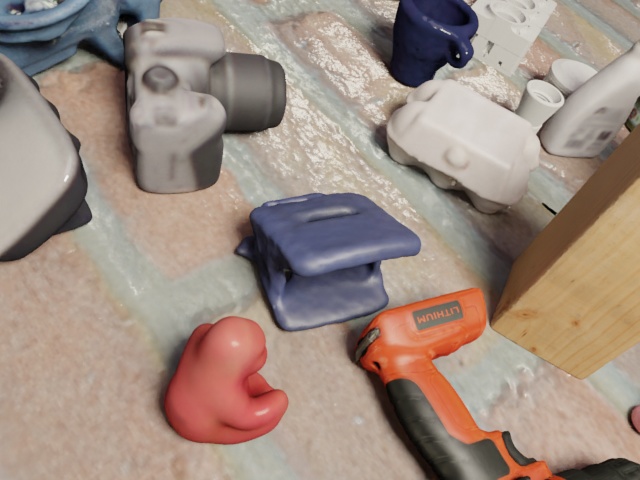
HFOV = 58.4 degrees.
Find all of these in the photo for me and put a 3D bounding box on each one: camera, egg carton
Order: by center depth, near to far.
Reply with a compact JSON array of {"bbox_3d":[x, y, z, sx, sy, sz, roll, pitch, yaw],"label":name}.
[{"bbox_3d":[-0.095,-0.125,0.490,0.137,0.101,0.143,-3,54,-21],"label":"camera"},{"bbox_3d":[0.142,-0.095,0.570,0.150,0.069,0.107,31,49,6],"label":"egg carton"}]

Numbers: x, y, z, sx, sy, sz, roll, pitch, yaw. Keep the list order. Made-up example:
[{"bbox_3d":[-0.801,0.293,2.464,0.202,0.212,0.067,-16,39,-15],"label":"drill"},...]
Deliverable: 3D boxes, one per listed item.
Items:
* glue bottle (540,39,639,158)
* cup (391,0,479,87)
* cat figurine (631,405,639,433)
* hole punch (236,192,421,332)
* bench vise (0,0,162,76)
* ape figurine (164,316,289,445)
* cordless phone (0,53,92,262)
[{"bbox_3d":[0.314,-0.161,0.615,0.078,0.173,0.037,2,52,-18],"label":"glue bottle"},{"bbox_3d":[0.124,-0.212,0.641,0.092,0.095,0.117,-9,56,-25],"label":"cup"},{"bbox_3d":[0.321,0.111,0.436,0.128,0.117,0.067,-27,65,-34],"label":"cat figurine"},{"bbox_3d":[0.004,0.002,0.430,0.109,0.091,0.101,-11,57,-26],"label":"hole punch"},{"bbox_3d":[-0.211,-0.243,0.465,0.121,0.219,0.208,33,49,8],"label":"bench vise"},{"bbox_3d":[-0.055,0.079,0.346,0.076,0.092,0.077,-15,59,-28],"label":"ape figurine"},{"bbox_3d":[-0.213,-0.089,0.364,0.094,0.185,0.147,-31,67,-35],"label":"cordless phone"}]
